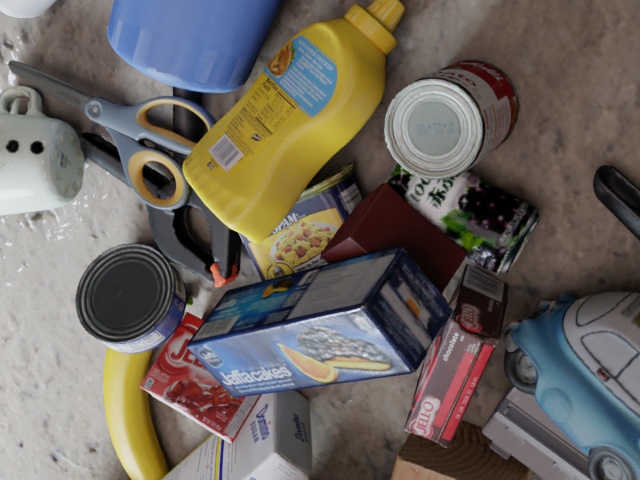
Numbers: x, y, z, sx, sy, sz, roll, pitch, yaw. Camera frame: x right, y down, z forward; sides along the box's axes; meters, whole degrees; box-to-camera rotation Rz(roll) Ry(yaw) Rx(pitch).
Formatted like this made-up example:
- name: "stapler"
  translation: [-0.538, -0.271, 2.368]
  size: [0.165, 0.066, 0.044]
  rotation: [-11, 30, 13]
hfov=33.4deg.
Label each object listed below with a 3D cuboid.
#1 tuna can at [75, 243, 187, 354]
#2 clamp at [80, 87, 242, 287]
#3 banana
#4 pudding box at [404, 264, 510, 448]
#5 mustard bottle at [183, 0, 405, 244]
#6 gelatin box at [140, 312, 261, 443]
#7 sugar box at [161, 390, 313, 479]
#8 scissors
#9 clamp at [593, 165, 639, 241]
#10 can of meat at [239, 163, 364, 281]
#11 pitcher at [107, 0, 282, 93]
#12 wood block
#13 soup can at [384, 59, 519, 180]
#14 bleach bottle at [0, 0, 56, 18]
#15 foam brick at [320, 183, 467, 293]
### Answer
- name: "tuna can"
  translation: [-0.152, 0.048, 0.865]
  size: [0.086, 0.033, 0.086]
  rotation: [-6, 65, 14]
- name: "clamp"
  translation: [-0.106, -0.048, 0.841]
  size: [0.120, 0.039, 0.171]
  rotation: [-39, 86, 30]
- name: "banana"
  translation: [-0.153, 0.134, 0.912]
  size: [0.070, 0.037, 0.198]
  rotation: [14, 110, 18]
- name: "pudding box"
  translation: [0.097, 0.079, 0.750]
  size: [0.039, 0.113, 0.090]
  rotation: [24, 112, 6]
- name: "mustard bottle"
  translation: [-0.010, -0.095, 0.747]
  size: [0.192, 0.058, 0.096]
  rotation: [-49, 42, 8]
- name: "gelatin box"
  translation: [-0.089, 0.108, 0.852]
  size: [0.089, 0.030, 0.073]
  rotation: [25, 75, 27]
- name: "sugar box"
  translation: [-0.079, 0.199, 0.858]
  size: [0.176, 0.093, 0.048]
  rotation: [-40, 114, 20]
- name: "scissors"
  translation: [-0.168, -0.082, 0.836]
  size: [0.202, 0.016, 0.096]
  rotation: [11, 101, 24]
- name: "clamp"
  translation: [0.267, 0.034, 0.696]
  size: [0.165, 0.036, 0.210]
  rotation: [7, 123, 42]
- name: "can of meat"
  translation: [-0.005, 0.001, 0.803]
  size: [0.102, 0.057, 0.084]
  rotation: [-22, 98, 27]
- name: "pitcher"
  translation: [-0.052, -0.225, 0.727]
  size: [0.149, 0.144, 0.243]
  rotation: [36, 119, 23]
- name: "wood block"
  translation: [0.088, 0.249, 0.816]
  size: [0.091, 0.090, 0.206]
  rotation: [18, 111, 16]
- name: "soup can"
  translation: [0.089, -0.082, 0.714]
  size: [0.069, 0.102, 0.068]
  rotation: [6, 107, 21]
- name: "bleach bottle"
  translation: [-0.171, -0.282, 0.788]
  size: [0.251, 0.068, 0.102]
  rotation: [-39, 88, 24]
- name: "foam brick"
  translation: [0.050, 0.010, 0.736]
  size: [0.078, 0.053, 0.051]
  rotation: [41, 153, -8]
